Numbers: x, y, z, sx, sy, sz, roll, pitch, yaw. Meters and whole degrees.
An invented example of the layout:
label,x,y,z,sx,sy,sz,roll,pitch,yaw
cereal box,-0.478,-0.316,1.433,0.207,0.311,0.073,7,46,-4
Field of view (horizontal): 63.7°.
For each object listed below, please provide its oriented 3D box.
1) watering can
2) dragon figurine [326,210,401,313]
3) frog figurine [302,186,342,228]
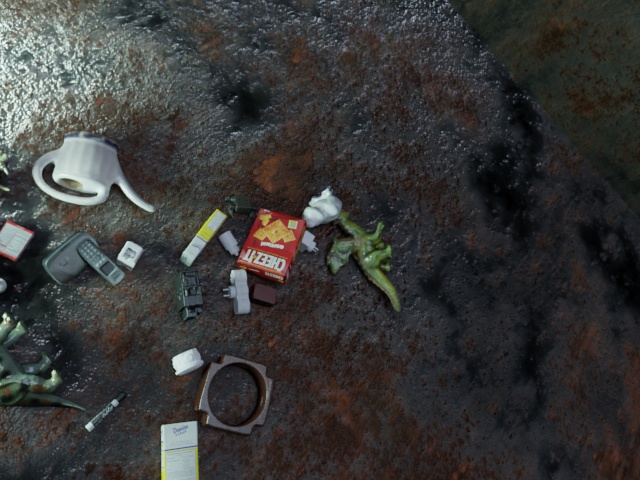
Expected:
label,x,y,z,sx,sy,sz,roll,pitch,yaw
watering can,-0.647,-0.199,1.523,0.347,0.102,0.228,12,66,-21
dragon figurine,0.138,0.070,1.828,0.243,0.120,0.416,-8,71,-11
frog figurine,0.005,-0.090,1.781,0.120,0.136,0.163,56,32,-31
